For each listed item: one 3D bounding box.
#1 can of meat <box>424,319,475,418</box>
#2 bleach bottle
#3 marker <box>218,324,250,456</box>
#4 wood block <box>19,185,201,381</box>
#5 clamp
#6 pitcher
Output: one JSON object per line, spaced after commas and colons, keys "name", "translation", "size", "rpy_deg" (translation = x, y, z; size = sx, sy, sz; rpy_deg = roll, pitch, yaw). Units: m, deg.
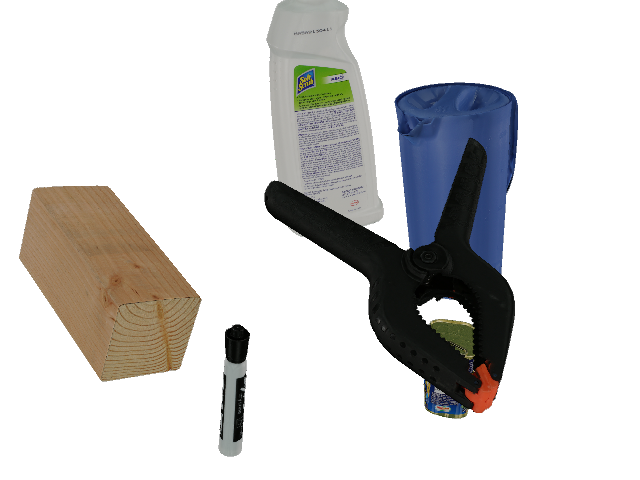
{"name": "can of meat", "translation": [0.155, 0.153, 1.279], "size": [0.057, 0.084, 0.102], "rpy_deg": [7, 19, 3]}
{"name": "bleach bottle", "translation": [0.004, -0.130, 1.000], "size": [0.102, 0.251, 0.068], "rpy_deg": [-13, 32, -16]}
{"name": "marker", "translation": [-0.067, 0.116, 0.826], "size": [0.020, 0.121, 0.020], "rpy_deg": [5, 31, -3]}
{"name": "wood block", "translation": [-0.214, 0.036, 1.064], "size": [0.090, 0.091, 0.206], "rpy_deg": [-4, 35, -39]}
{"name": "clamp", "translation": [0.057, 0.020, 0.702], "size": [0.164, 0.210, 0.036], "rpy_deg": [-9, -38, -8]}
{"name": "pitcher", "translation": [0.167, -0.061, 1.267], "size": [0.149, 0.243, 0.145], "rpy_deg": [-3, 24, 3]}
